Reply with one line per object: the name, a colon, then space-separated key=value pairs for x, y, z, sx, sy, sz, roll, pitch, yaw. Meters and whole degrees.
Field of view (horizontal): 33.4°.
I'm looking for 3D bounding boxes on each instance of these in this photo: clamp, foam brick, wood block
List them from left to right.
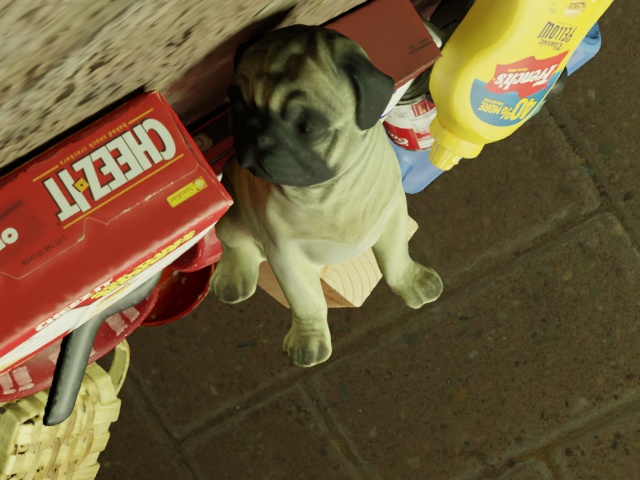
clamp: x=-0.167 y=0.022 z=0.694 sx=0.171 sy=0.120 sz=0.039 roll=-55 pitch=-155 yaw=-12
wood block: x=-0.007 y=0.001 z=0.972 sx=0.090 sy=0.090 sz=0.206 roll=-52 pitch=-169 yaw=-14
foam brick: x=0.024 y=-0.109 z=0.649 sx=0.078 sy=0.053 sz=0.051 roll=-33 pitch=-178 yaw=-31

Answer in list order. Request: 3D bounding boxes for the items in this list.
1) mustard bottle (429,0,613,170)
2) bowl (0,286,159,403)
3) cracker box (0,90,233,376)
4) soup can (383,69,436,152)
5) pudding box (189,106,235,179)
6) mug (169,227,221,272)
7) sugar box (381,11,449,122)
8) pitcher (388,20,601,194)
mustard bottle: x=0.128 y=-0.126 z=0.726 sx=0.096 sy=0.058 sz=0.192 roll=-2 pitch=134 yaw=-42
bowl: x=-0.211 y=0.062 z=0.850 sx=0.162 sy=0.055 sz=0.162 roll=-34 pitch=165 yaw=-10
cracker box: x=-0.140 y=0.008 z=0.559 sx=0.164 sy=0.072 sz=0.214 roll=-34 pitch=-179 yaw=-11
soup can: x=0.080 y=-0.127 z=0.928 sx=0.068 sy=0.068 sz=0.102 roll=-32 pitch=158 yaw=2
pudding box: x=-0.070 y=-0.062 z=0.740 sx=0.090 sy=0.039 sz=0.114 roll=-34 pitch=-179 yaw=-13
mug: x=-0.087 y=-0.033 z=0.841 sx=0.081 sy=0.093 sz=0.117 roll=-28 pitch=148 yaw=-41
sugar box: x=0.017 y=-0.085 z=0.754 sx=0.176 sy=0.048 sz=0.093 roll=-53 pitch=179 yaw=17
pitcher: x=0.143 y=-0.167 z=1.036 sx=0.243 sy=0.149 sz=0.144 roll=-35 pitch=165 yaw=34
